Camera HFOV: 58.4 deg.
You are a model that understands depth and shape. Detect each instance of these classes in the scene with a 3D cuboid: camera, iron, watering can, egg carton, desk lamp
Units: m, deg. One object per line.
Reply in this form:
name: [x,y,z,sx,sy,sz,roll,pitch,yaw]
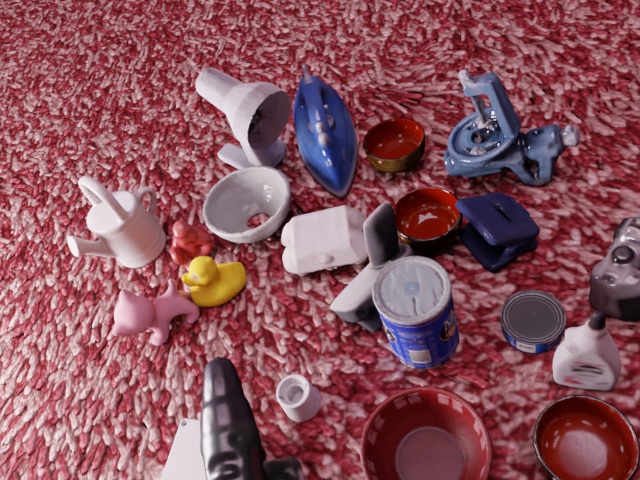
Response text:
camera: [0.452,0.039,0.760,0.136,0.101,0.143,29,67,34]
iron: [0.005,-0.213,1.080,0.118,0.142,0.258,-18,50,5]
watering can: [-0.372,-0.036,1.035,0.100,0.194,0.173,6,56,23]
egg carton: [0.009,0.003,0.958,0.150,0.069,0.107,-13,51,9]
desk lamp: [-0.140,-0.222,1.088,0.202,0.214,0.118,28,66,34]

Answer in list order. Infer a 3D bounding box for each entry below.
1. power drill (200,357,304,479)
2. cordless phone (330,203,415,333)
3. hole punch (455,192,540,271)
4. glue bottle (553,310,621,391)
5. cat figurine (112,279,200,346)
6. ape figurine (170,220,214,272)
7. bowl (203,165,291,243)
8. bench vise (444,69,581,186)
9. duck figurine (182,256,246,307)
power drill: [-0.081,0.279,0.683,0.075,0.209,0.229,-19,50,5]
cordless phone: [0.069,0.036,0.837,0.093,0.185,0.148,31,68,35]
hole punch: [0.272,-0.027,0.879,0.101,0.091,0.108,-29,50,-5]
glue bottle: [0.323,0.130,0.686,0.078,0.173,0.037,0,54,19]
cat figurine: [-0.278,0.114,0.938,0.128,0.118,0.067,-38,51,-12]
ape figurine: [-0.236,0.001,1.028,0.077,0.092,0.076,-15,50,7]
bowl: [-0.123,-0.053,1.042,0.167,0.075,0.167,-9,51,12]
bench vise: [0.296,-0.189,0.911,0.207,0.220,0.121,-11,51,10]
duck figurine: [-0.182,0.059,0.969,0.104,0.086,0.077,-25,50,-1]
